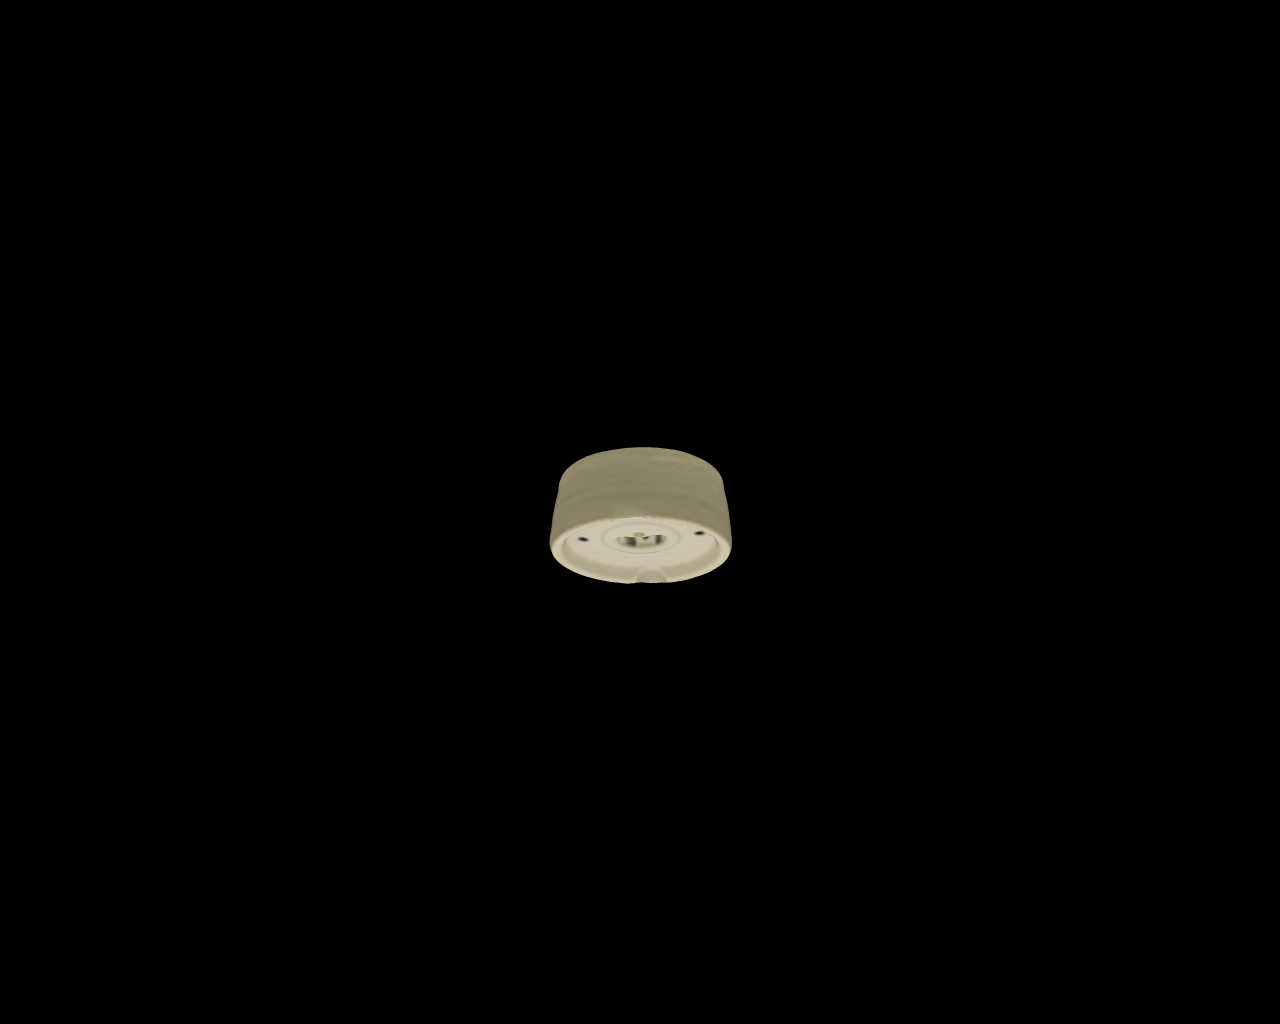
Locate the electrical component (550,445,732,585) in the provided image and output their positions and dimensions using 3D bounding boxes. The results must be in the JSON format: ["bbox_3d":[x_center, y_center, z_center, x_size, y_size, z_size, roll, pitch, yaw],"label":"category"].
[{"bbox_3d":[0.001,-0.003,0.650,0.108,0.060,0.108,0,-24,0],"label":"electrical component"}]
